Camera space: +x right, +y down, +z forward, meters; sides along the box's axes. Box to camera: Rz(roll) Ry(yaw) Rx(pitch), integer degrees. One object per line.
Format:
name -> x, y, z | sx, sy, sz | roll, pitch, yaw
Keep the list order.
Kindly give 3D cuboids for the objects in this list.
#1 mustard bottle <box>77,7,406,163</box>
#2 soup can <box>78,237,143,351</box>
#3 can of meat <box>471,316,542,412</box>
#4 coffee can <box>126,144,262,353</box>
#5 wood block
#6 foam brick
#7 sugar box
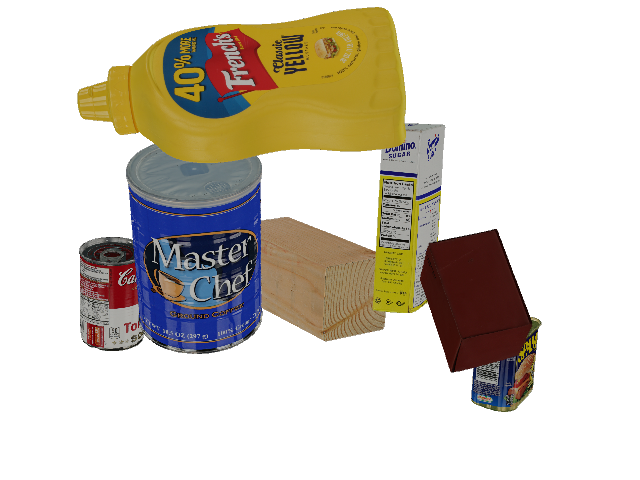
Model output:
mustard bottle -> -0.048, -0.090, 0.636 | 0.191, 0.096, 0.058 | -6, -37, 1
soup can -> -0.217, 0.056, 1.114 | 0.068, 0.102, 0.068 | 4, 22, -2
can of meat -> 0.207, 0.136, 1.196 | 0.058, 0.084, 0.101 | 9, 15, 27
coffee can -> -0.097, 0.003, 0.843 | 0.103, 0.140, 0.103 | 1, 32, -1
wood block -> -0.019, 0.041, 1.271 | 0.090, 0.090, 0.206 | -8, 19, -35
foam brick -> 0.105, 0.041, 0.731 | 0.051, 0.078, 0.053 | -10, -30, -8
sugar box -> 0.086, -0.024, 1.035 | 0.048, 0.176, 0.093 | 4, 10, 20
